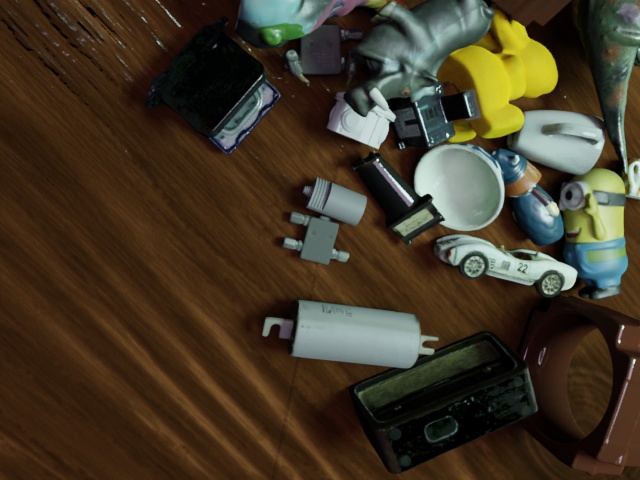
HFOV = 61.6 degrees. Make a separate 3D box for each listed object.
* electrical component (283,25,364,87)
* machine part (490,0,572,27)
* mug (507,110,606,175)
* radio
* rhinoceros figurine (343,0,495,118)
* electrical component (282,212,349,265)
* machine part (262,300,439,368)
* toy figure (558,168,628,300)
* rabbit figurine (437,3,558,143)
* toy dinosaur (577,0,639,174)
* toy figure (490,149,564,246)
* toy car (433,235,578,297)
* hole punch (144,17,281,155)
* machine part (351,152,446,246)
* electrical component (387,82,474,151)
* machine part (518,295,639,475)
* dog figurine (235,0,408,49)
[{"bbox_3d":[0.004,-0.233,0.678,0.102,0.045,0.078,3,100,-10],"label":"electrical component"},{"bbox_3d":[0.237,-0.345,0.645,0.179,0.056,0.179,14,62,-27],"label":"machine part"},{"bbox_3d":[0.312,-0.135,0.714,0.107,0.109,0.080,11,97,0],"label":"mug"},{"bbox_3d":[0.166,0.215,0.733,0.230,0.131,0.073,-22,104,-4],"label":"radio"},{"bbox_3d":[0.104,-0.215,0.606,0.190,0.073,0.112,-36,105,-3],"label":"rhinoceros figurine"},{"bbox_3d":[-0.001,-0.002,0.727,0.094,0.021,0.063,15,96,-10],"label":"electrical component"},{"bbox_3d":[0.044,0.127,0.728,0.243,0.079,0.079,9,98,-9],"label":"machine part"},{"bbox_3d":[0.387,-0.010,0.757,0.089,0.082,0.180,-15,95,-25],"label":"toy figure"},{"bbox_3d":[0.228,-0.215,0.696,0.173,0.122,0.162,-19,92,-19],"label":"rabbit figurine"},{"bbox_3d":[0.379,-0.302,0.648,0.192,0.131,0.404,20,87,-8],"label":"toy dinosaur"},{"bbox_3d":[0.281,-0.063,0.740,0.064,0.058,0.154,-25,106,30],"label":"toy figure"},{"bbox_3d":[0.254,0.032,0.745,0.202,0.073,0.056,14,101,-11],"label":"toy car"},{"bbox_3d":[-0.123,-0.180,0.657,0.116,0.092,0.142,43,94,15],"label":"hole punch"},{"bbox_3d":[0.098,-0.059,0.712,0.139,0.039,0.084,46,125,-10],"label":"machine part"},{"bbox_3d":[0.135,-0.154,0.670,0.048,0.119,0.074,-27,109,-17],"label":"electrical component"},{"bbox_3d":[0.358,0.189,0.721,0.087,0.201,0.200,14,96,-13],"label":"machine part"},{"bbox_3d":[0.021,-0.289,0.623,0.219,0.108,0.191,9,62,-11],"label":"dog figurine"}]
